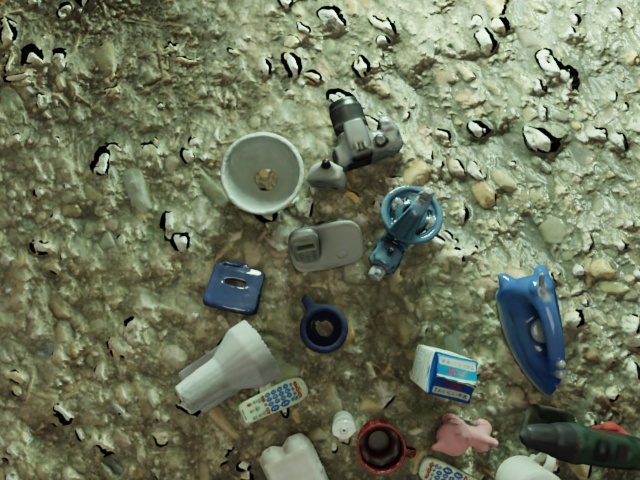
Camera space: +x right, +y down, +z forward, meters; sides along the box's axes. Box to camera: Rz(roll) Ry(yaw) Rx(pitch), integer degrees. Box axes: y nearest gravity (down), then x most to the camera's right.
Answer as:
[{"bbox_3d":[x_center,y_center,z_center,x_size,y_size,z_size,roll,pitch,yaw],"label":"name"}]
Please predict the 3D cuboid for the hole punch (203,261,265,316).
[{"bbox_3d":[-0.169,0.093,1.126,0.108,0.091,0.101,11,84,2],"label":"hole punch"}]

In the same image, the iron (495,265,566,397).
[{"bbox_3d":[0.425,0.178,1.086,0.118,0.141,0.258,-13,84,-1],"label":"iron"}]

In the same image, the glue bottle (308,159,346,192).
[{"bbox_3d":[0.014,-0.130,1.107,0.078,0.173,0.037,12,84,2],"label":"glue bottle"}]

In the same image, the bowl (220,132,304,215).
[{"bbox_3d":[-0.113,-0.128,1.158,0.167,0.075,0.167,0,84,1],"label":"bowl"}]

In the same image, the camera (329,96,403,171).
[{"bbox_3d":[0.082,-0.224,1.154,0.143,0.101,0.137,-18,84,-1],"label":"camera"}]

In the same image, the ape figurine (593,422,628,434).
[{"bbox_3d":[0.566,0.391,1.086,0.076,0.092,0.078,17,84,3],"label":"ape figurine"}]

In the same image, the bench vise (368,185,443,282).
[{"bbox_3d":[0.166,-0.015,1.070,0.121,0.220,0.207,13,84,2],"label":"bench vise"}]

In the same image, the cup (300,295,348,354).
[{"bbox_3d":[0.000,0.160,1.115,0.092,0.095,0.118,-33,84,-3],"label":"cup"}]

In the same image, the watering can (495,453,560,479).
[{"bbox_3d":[0.392,0.471,1.027,0.101,0.194,0.173,-2,84,1],"label":"watering can"}]

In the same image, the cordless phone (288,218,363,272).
[{"bbox_3d":[0.010,0.004,1.087,0.147,0.185,0.094,-14,84,-1],"label":"cordless phone"}]

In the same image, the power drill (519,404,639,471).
[{"bbox_3d":[0.444,0.355,1.032,0.229,0.208,0.076,10,84,2],"label":"power drill"}]

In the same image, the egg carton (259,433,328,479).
[{"bbox_3d":[-0.043,0.454,1.096,0.107,0.069,0.150,-27,84,-2],"label":"egg carton"}]

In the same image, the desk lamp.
[{"bbox_3d":[-0.172,0.243,1.048,0.203,0.213,0.118,-34,84,-3],"label":"desk lamp"}]

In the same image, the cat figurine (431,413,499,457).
[{"bbox_3d":[0.271,0.373,1.078,0.127,0.118,0.067,8,84,2],"label":"cat figurine"}]
